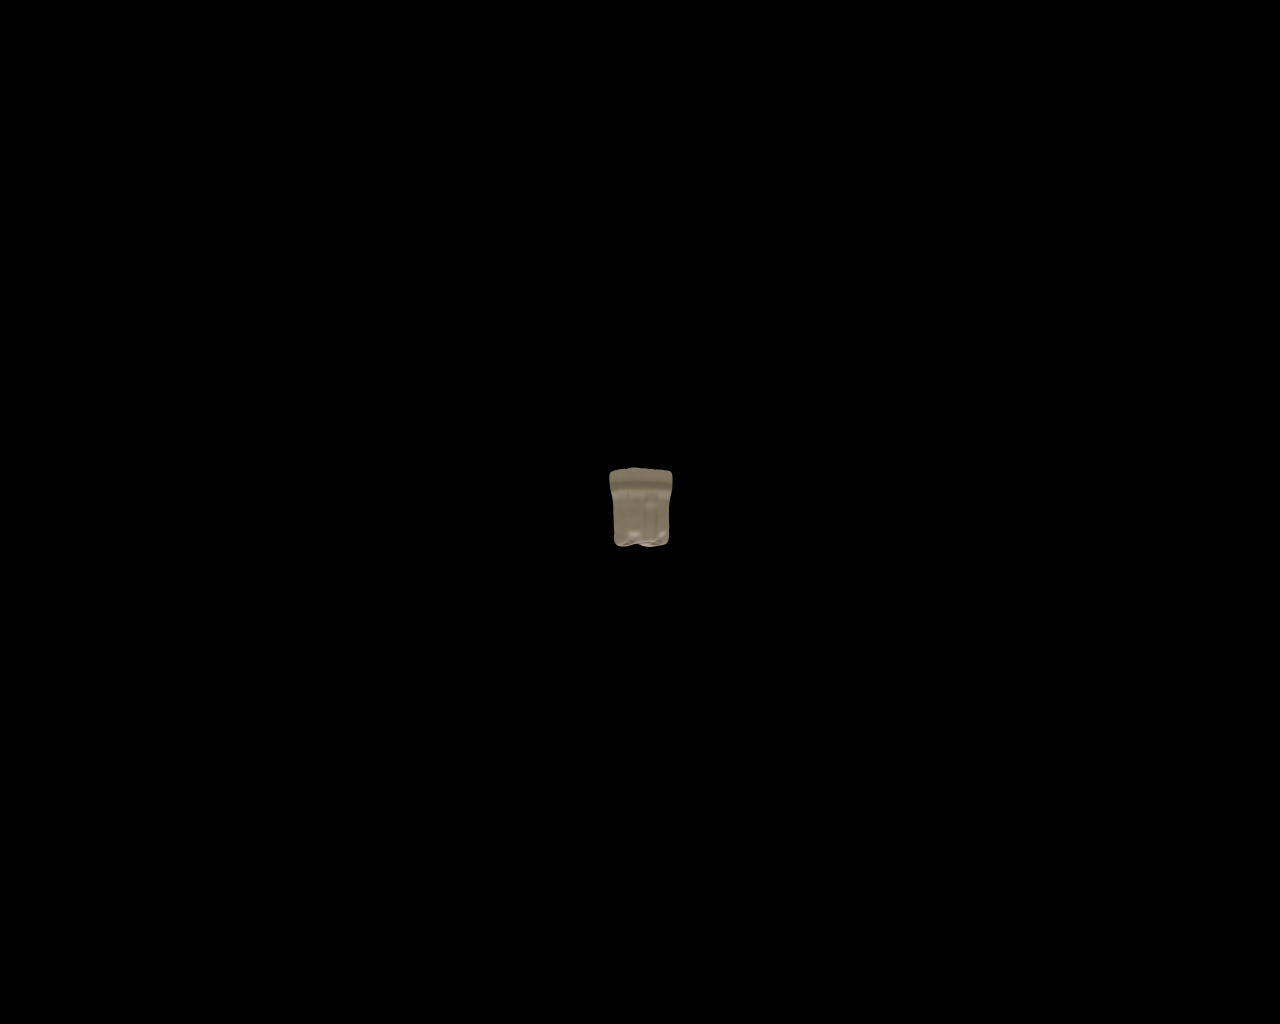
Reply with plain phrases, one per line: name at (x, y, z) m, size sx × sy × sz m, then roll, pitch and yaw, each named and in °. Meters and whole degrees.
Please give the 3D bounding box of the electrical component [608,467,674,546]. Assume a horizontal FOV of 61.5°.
electrical component at (0.001, -0.003, 0.650) m, size 0.040 × 0.046 × 0.040 m, roll 0°, pitch -3°, yaw 0°
